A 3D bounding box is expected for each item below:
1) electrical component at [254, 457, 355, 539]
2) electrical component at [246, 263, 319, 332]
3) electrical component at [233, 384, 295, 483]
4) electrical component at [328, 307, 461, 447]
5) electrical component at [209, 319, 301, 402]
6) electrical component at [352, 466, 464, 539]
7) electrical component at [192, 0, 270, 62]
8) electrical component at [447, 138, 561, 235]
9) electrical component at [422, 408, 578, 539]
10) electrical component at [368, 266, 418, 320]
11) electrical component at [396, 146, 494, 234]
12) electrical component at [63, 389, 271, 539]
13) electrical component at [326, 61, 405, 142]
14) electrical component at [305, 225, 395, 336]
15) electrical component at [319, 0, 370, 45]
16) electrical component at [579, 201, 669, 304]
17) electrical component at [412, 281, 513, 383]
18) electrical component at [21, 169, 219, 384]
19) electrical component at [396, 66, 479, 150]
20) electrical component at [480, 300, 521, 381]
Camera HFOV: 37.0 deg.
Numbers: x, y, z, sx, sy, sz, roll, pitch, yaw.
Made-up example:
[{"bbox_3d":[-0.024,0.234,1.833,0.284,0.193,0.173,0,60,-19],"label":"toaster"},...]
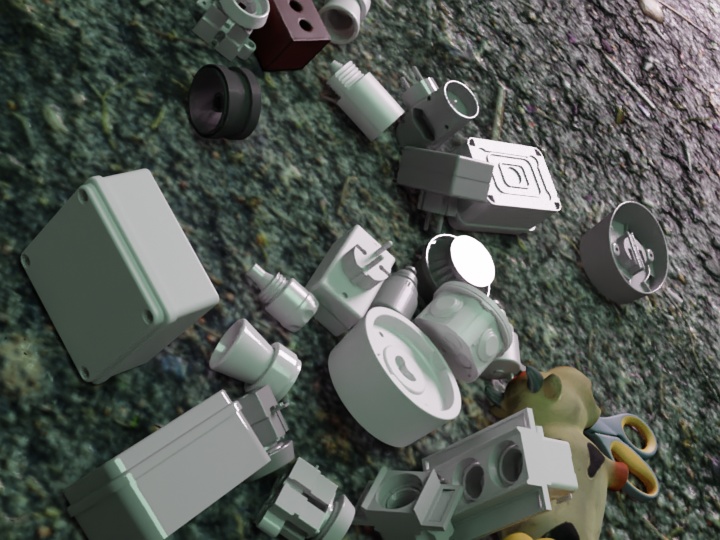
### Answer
[{"bbox_3d":[-0.038,0.173,0.773,0.055,0.048,0.066,36,45,-7],"label":"electrical component"},{"bbox_3d":[-0.064,0.019,0.858,0.061,0.035,0.035,42,44,-7],"label":"electrical component"},{"bbox_3d":[-0.077,0.118,0.768,0.055,0.066,0.048,64,9,1],"label":"electrical component"},{"bbox_3d":[0.022,0.090,0.859,0.108,0.060,0.108,39,25,-22],"label":"electrical component"},{"bbox_3d":[-0.078,0.069,0.806,0.055,0.045,0.045,36,45,-17],"label":"electrical component"},{"bbox_3d":[0.039,0.185,0.809,0.042,0.081,0.063,-56,132,-44],"label":"electrical component"},{"bbox_3d":[-0.113,-0.226,0.961,0.066,0.055,0.048,37,45,-16],"label":"electrical component"},{"bbox_3d":[0.136,-0.081,1.079,0.113,0.057,0.078,2,62,-40],"label":"electrical component"},{"bbox_3d":[0.105,0.168,0.841,0.063,0.121,0.078,16,54,-36],"label":"electrical component"},{"bbox_3d":[0.031,0.025,0.931,0.040,0.040,0.078,42,44,-11],"label":"electrical component"},{"bbox_3d":[0.076,-0.072,1.016,0.047,0.083,0.075,8,97,-37],"label":"electrical component"},{"bbox_3d":[-0.125,0.133,0.699,0.113,0.078,0.057,-31,88,-47],"label":"electrical component"},{"bbox_3d":[0.000,-0.167,1.028,0.081,0.043,0.043,47,43,-5],"label":"electrical component"},{"bbox_3d":[0.000,0.000,0.895,0.047,0.076,0.083,42,44,-11],"label":"electrical component"},{"bbox_3d":[-0.016,-0.259,1.074,0.045,0.045,0.055,36,45,-17],"label":"electrical component"},{"bbox_3d":[0.287,-0.016,1.159,0.099,0.064,0.099,21,51,-29],"label":"electrical component"},{"bbox_3d":[0.087,0.054,0.927,0.080,0.080,0.051,49,61,-4],"label":"electrical component"},{"bbox_3d":[-0.164,0.005,0.728,0.056,0.109,0.108,-21,78,-49],"label":"electrical component"},{"bbox_3d":[0.066,-0.162,1.057,0.043,0.077,0.079,-23,79,-46],"label":"electrical component"},{"bbox_3d":[0.125,0.064,0.986,0.040,0.040,0.078,21,51,-29],"label":"electrical component"}]
